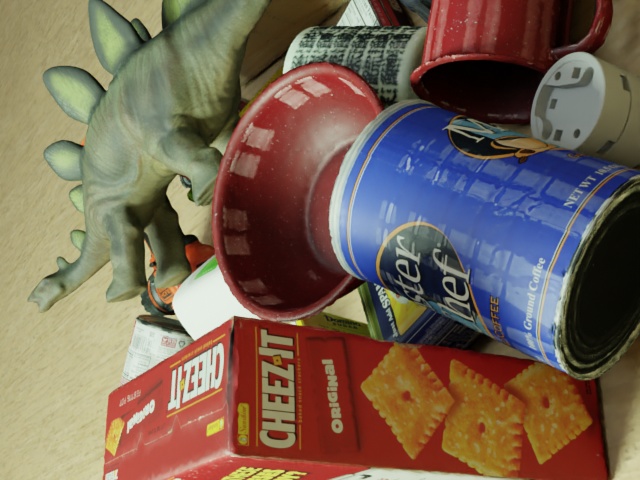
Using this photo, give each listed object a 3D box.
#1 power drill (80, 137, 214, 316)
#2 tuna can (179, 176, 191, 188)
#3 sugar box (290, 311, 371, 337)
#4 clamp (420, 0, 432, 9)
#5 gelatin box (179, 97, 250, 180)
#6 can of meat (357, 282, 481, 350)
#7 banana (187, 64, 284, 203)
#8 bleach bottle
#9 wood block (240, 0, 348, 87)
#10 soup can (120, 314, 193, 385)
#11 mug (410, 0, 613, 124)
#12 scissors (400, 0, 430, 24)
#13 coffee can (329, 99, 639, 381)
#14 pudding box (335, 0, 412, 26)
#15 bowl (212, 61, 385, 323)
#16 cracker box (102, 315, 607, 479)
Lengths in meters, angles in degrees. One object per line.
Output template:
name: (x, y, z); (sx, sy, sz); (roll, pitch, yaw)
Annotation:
power drill: (-0.167, -0.016, 1.027); (0.187, 0.057, 0.185); (60, 152, 0)
tuna can: (-0.108, -0.089, 1.056); (0.086, 0.033, 0.086); (-33, 51, 53)
sugar box: (0.000, 0.138, 0.699); (0.048, 0.093, 0.176); (-112, 42, -67)
clamp: (0.085, -0.209, 0.730); (0.120, 0.039, 0.171); (-26, 54, 44)
gelatin box: (-0.093, -0.092, 0.988); (0.089, 0.073, 0.030); (-70, -14, 13)
can of meat: (0.071, 0.021, 0.658); (0.084, 0.057, 0.102); (-52, 38, 36)
banana: (-0.041, -0.108, 0.916); (0.198, 0.037, 0.069); (-46, 21, 24)
bleach bottle: (-0.005, 0.001, 0.786); (0.251, 0.068, 0.102); (-33, 6, 43)
wood block: (-0.060, -0.224, 0.964); (0.206, 0.090, 0.091); (-26, 57, 55)
soup can: (-0.154, 0.128, 1.016); (0.069, 0.068, 0.102); (18, 94, 62)
mug: (0.113, -0.123, 0.614); (0.117, 0.093, 0.081); (-5, 69, 45)
scissors: (0.077, -0.190, 0.764); (0.096, 0.016, 0.202); (-48, 51, -8)
coffee can: (0.089, -0.004, 0.535); (0.140, 0.102, 0.103); (25, 102, 38)
pudding box: (0.030, -0.125, 0.813); (0.114, 0.039, 0.090); (-55, 34, 33)
bowl: (0.003, -0.026, 0.664); (0.162, 0.055, 0.162); (-14, 71, 44)
cracker box: (0.014, 0.103, 0.561); (0.164, 0.213, 0.072); (-34, 51, 53)
